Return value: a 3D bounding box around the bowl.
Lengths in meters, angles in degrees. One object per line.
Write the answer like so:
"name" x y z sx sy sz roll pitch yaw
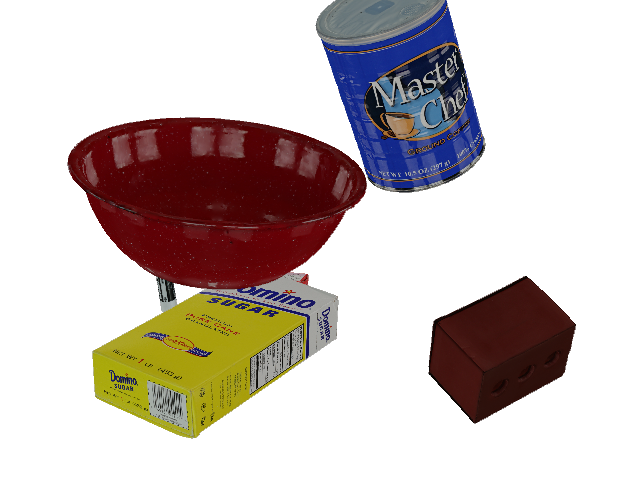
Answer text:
"bowl" -0.058 -0.017 0.589 0.162 0.055 0.162 6 24 -3

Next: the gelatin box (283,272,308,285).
"gelatin box" -0.057 0.066 1.023 0.089 0.073 0.030 6 17 12

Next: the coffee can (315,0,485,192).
"coffee can" 0.066 -0.124 0.850 0.103 0.140 0.103 -15 33 10

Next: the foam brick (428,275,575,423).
"foam brick" 0.115 0.069 0.682 0.078 0.053 0.051 -24 47 -23

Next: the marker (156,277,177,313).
"marker" -0.176 0.024 1.186 0.020 0.121 0.020 -5 25 2

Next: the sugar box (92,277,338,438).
"sugar box" -0.072 0.076 0.786 0.093 0.048 0.175 17 31 30
